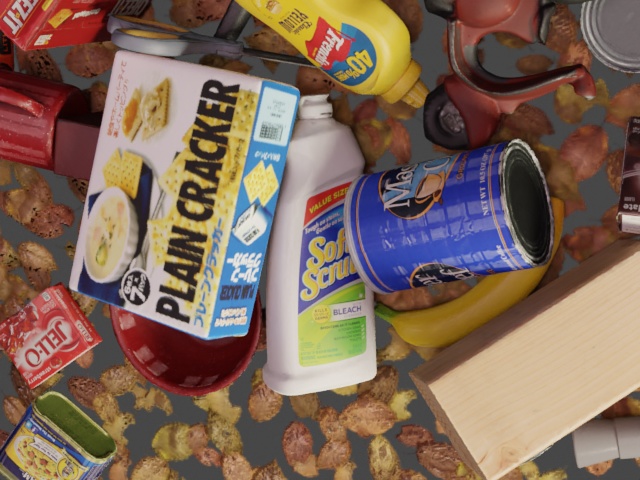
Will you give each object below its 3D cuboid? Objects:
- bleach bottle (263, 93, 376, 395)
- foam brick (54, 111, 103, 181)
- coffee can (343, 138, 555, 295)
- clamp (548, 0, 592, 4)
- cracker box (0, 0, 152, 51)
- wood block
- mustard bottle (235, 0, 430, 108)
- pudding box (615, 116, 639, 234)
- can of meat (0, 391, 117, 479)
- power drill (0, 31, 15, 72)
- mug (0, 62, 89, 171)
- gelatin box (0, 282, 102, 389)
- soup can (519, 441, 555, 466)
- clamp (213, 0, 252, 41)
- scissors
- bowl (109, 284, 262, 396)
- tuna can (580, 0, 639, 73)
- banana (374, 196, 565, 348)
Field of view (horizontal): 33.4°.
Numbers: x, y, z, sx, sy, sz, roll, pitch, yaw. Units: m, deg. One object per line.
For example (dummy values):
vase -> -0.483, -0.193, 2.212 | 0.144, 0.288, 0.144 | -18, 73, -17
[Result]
bleach bottle -> -0.006, 0.001, 0.922 | 0.102, 0.068, 0.251 | -8, 101, -22
foam brick -> -0.200, -0.085, 0.974 | 0.053, 0.078, 0.051 | 13, 105, 15
coffee can -> 0.104, -0.017, 0.861 | 0.141, 0.102, 0.103 | -12, 98, 31
clamp -> 0.211, -0.231, 0.789 | 0.171, 0.039, 0.120 | -10, 70, -2
cracker box -> -0.262, -0.263, 0.908 | 0.214, 0.164, 0.072 | 45, 114, 5
wood block -> 0.185, 0.090, 0.834 | 0.206, 0.090, 0.091 | -32, 91, -4
mustard bottle -> 0.015, -0.174, 0.870 | 0.191, 0.058, 0.096 | 38, 153, -16
pudding box -> 0.288, -0.046, 0.815 | 0.114, 0.039, 0.090 | 4, 62, 20
can of meat -> -0.267, 0.215, 1.078 | 0.102, 0.057, 0.084 | 39, 109, 6
power drill -> -0.347, -0.195, 0.940 | 0.057, 0.187, 0.184 | 8, 106, 18
mug -> -0.268, -0.114, 0.975 | 0.081, 0.117, 0.093 | 14, 75, 10
gelatin box -> -0.273, 0.095, 1.066 | 0.089, 0.030, 0.073 | -34, 90, 22
soup can -> 0.153, 0.135, 0.911 | 0.069, 0.068, 0.102 | -30, 92, 22
clamp -> -0.036, -0.263, 0.899 | 0.210, 0.036, 0.164 | -13, 108, 17
scissors -> -0.086, -0.158, 0.890 | 0.202, 0.096, 0.016 | 14, 111, 5
bowl -> -0.113, 0.059, 0.983 | 0.162, 0.055, 0.162 | 3, 98, 25
tuna can -> 0.246, -0.174, 0.826 | 0.086, 0.033, 0.086 | 4, 104, 18
banana -> 0.136, 0.041, 0.911 | 0.198, 0.037, 0.069 | -34, 90, 22
